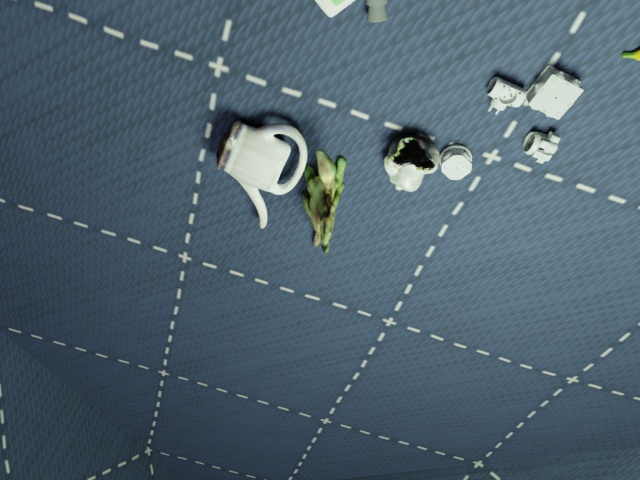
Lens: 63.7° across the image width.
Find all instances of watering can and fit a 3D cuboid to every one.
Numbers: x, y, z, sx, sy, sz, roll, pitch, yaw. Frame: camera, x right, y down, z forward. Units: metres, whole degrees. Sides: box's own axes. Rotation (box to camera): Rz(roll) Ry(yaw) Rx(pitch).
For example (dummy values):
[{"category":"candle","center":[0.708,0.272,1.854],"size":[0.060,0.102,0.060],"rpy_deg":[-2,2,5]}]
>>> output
[{"category":"watering can","center":[-0.172,-0.179,1.366],"size":[0.224,0.106,0.340],"rpy_deg":[25,129,-10]}]

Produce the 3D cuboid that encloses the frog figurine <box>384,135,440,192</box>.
[{"category":"frog figurine","center":[0.233,-0.192,1.310],"size":[0.137,0.124,0.157],"rpy_deg":[-10,164,8]}]

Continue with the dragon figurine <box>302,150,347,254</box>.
[{"category":"dragon figurine","center":[0.004,-0.068,1.345],"size":[0.122,0.249,0.400],"rpy_deg":[3,128,1]}]
